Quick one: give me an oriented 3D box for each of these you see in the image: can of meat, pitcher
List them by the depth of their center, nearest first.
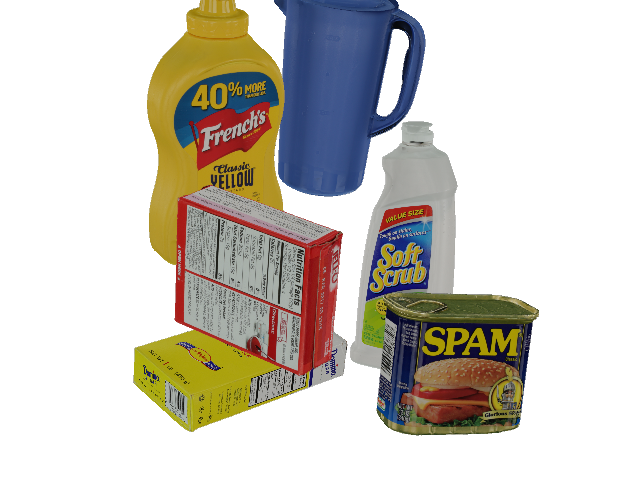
[{"bbox_3d":[0.090,0.083,0.719,0.102,0.084,0.057,2,10,-17],"label":"can of meat"},{"bbox_3d":[0.023,-0.179,1.287,0.144,0.243,0.149,-7,28,-26],"label":"pitcher"}]

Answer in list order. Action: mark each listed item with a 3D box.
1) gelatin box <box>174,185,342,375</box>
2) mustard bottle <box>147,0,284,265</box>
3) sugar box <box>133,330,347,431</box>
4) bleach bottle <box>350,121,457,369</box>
[{"bbox_3d":[-0.033,0.019,0.547,0.089,0.073,0.030,19,28,30],"label":"gelatin box"},{"bbox_3d":[-0.071,-0.082,0.733,0.096,0.192,0.058,-11,27,-28],"label":"mustard bottle"},{"bbox_3d":[-0.071,0.110,0.973,0.175,0.048,0.093,-18,35,-37],"label":"sugar box"},{"bbox_3d":[0.085,0.006,1.074,0.103,0.251,0.068,9,18,26],"label":"bleach bottle"}]
